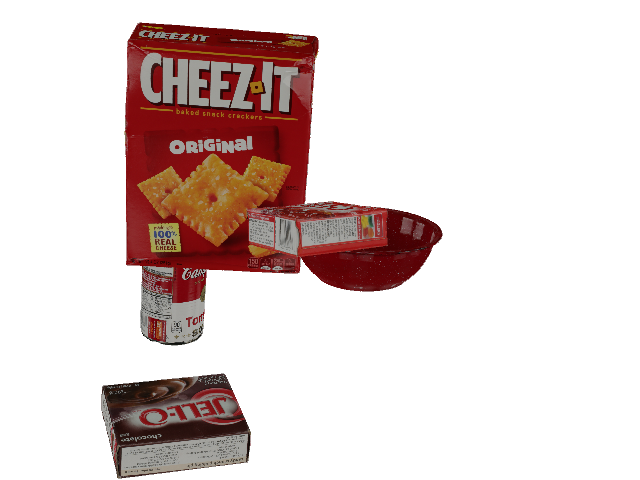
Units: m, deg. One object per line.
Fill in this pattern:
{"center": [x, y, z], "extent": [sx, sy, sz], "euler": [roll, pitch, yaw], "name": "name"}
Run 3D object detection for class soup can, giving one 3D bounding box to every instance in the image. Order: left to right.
{"center": [-0.154, 0.050, 1.113], "extent": [0.068, 0.102, 0.068], "euler": [5, 22, -2], "name": "soup can"}

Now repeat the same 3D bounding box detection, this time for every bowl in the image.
{"center": [0.043, 0.012, 1.096], "extent": [0.162, 0.055, 0.162], "euler": [2, 17, -1], "name": "bowl"}

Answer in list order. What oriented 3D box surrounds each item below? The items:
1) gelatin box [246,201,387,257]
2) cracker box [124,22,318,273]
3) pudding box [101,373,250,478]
{"center": [-0.004, -0.010, 0.777], "extent": [0.073, 0.030, 0.089], "euler": [-6, 9, -26], "name": "gelatin box"}
{"center": [-0.091, -0.079, 0.965], "extent": [0.164, 0.214, 0.072], "euler": [4, 24, -2], "name": "cracker box"}
{"center": [-0.124, 0.155, 0.904], "extent": [0.113, 0.039, 0.090], "euler": [-6, 26, -18], "name": "pudding box"}
